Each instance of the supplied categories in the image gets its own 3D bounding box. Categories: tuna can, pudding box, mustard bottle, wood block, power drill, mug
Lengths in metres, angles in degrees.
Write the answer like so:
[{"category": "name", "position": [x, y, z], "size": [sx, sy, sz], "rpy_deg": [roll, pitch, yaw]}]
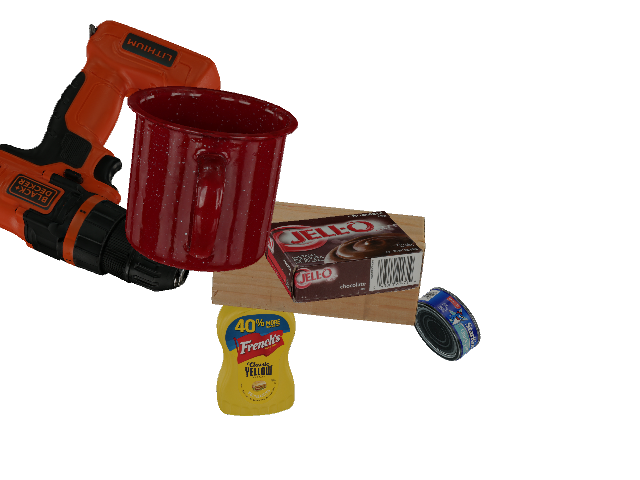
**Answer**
[{"category": "tuna can", "position": [0.147, 0.100, 1.265], "size": [0.033, 0.086, 0.086], "rpy_deg": [-35, 15, -23]}, {"category": "pudding box", "position": [0.017, 0.012, 0.891], "size": [0.113, 0.039, 0.090], "rpy_deg": [-5, 26, -17]}, {"category": "mustard bottle", "position": [-0.079, 0.118, 1.308], "size": [0.096, 0.192, 0.058], "rpy_deg": [-2, 19, -10]}, {"category": "wood block", "position": [-0.001, 0.020, 1.091], "size": [0.206, 0.091, 0.090], "rpy_deg": [6, 21, 3]}, {"category": "power drill", "position": [-0.147, -0.064, 0.778], "size": [0.184, 0.187, 0.057], "rpy_deg": [23, -30, 8]}, {"category": "mug", "position": [-0.062, -0.030, 0.582], "size": [0.093, 0.081, 0.117], "rpy_deg": [5, 21, -12]}]
